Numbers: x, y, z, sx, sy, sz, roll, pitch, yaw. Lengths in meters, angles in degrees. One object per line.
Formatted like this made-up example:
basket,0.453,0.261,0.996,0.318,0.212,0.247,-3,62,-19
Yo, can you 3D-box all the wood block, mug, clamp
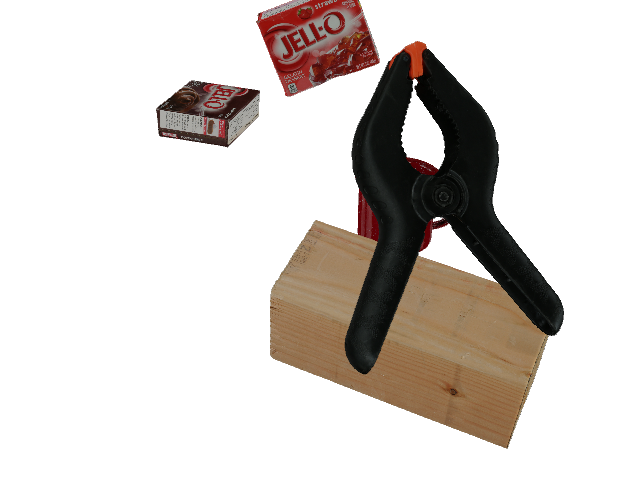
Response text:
wood block,0.071,0.073,0.853,0.206,0.091,0.090,20,50,15
mug,0.094,-0.037,1.160,0.117,0.081,0.093,-4,29,-10
clamp,0.051,-0.014,0.560,0.120,0.171,0.039,-19,0,-18

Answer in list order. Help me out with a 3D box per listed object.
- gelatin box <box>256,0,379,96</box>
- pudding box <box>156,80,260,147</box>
gelatin box,-0.002,-0.175,0.924,0.089,0.073,0.030,-19,25,9
pudding box,-0.130,-0.150,1.252,0.090,0.039,0.113,9,30,13
